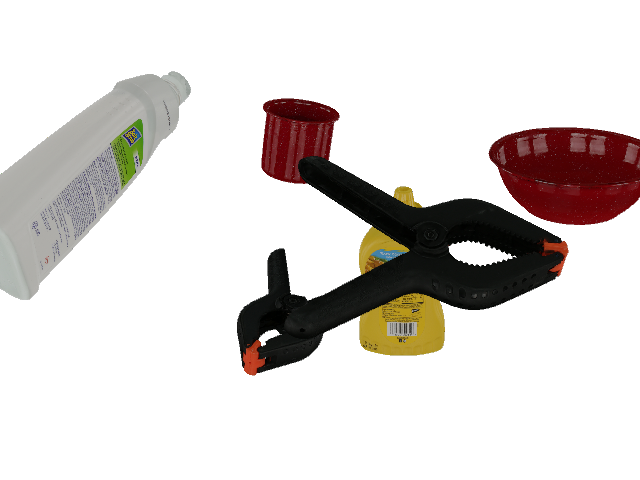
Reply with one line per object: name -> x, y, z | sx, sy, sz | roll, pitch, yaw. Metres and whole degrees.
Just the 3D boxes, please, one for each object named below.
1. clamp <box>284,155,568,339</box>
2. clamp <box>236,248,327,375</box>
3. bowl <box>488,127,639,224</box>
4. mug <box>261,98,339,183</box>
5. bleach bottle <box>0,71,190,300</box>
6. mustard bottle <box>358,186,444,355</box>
clamp -> 0.073, 0.015, 0.781 | 0.210, 0.164, 0.036 | 9, -38, 5
clamp -> -0.033, 0.063, 1.002 | 0.120, 0.039, 0.171 | 19, 33, 29
bowl -> 0.240, -0.058, 1.013 | 0.162, 0.055, 0.162 | -1, 25, 0
mug -> -0.023, -0.123, 1.305 | 0.093, 0.081, 0.117 | 17, 25, 20
bleach bottle -> -0.204, -0.065, 0.954 | 0.068, 0.102, 0.250 | 28, 54, 20
mustard bottle -> 0.090, 0.032, 1.173 | 0.096, 0.192, 0.058 | 1, 25, 5
